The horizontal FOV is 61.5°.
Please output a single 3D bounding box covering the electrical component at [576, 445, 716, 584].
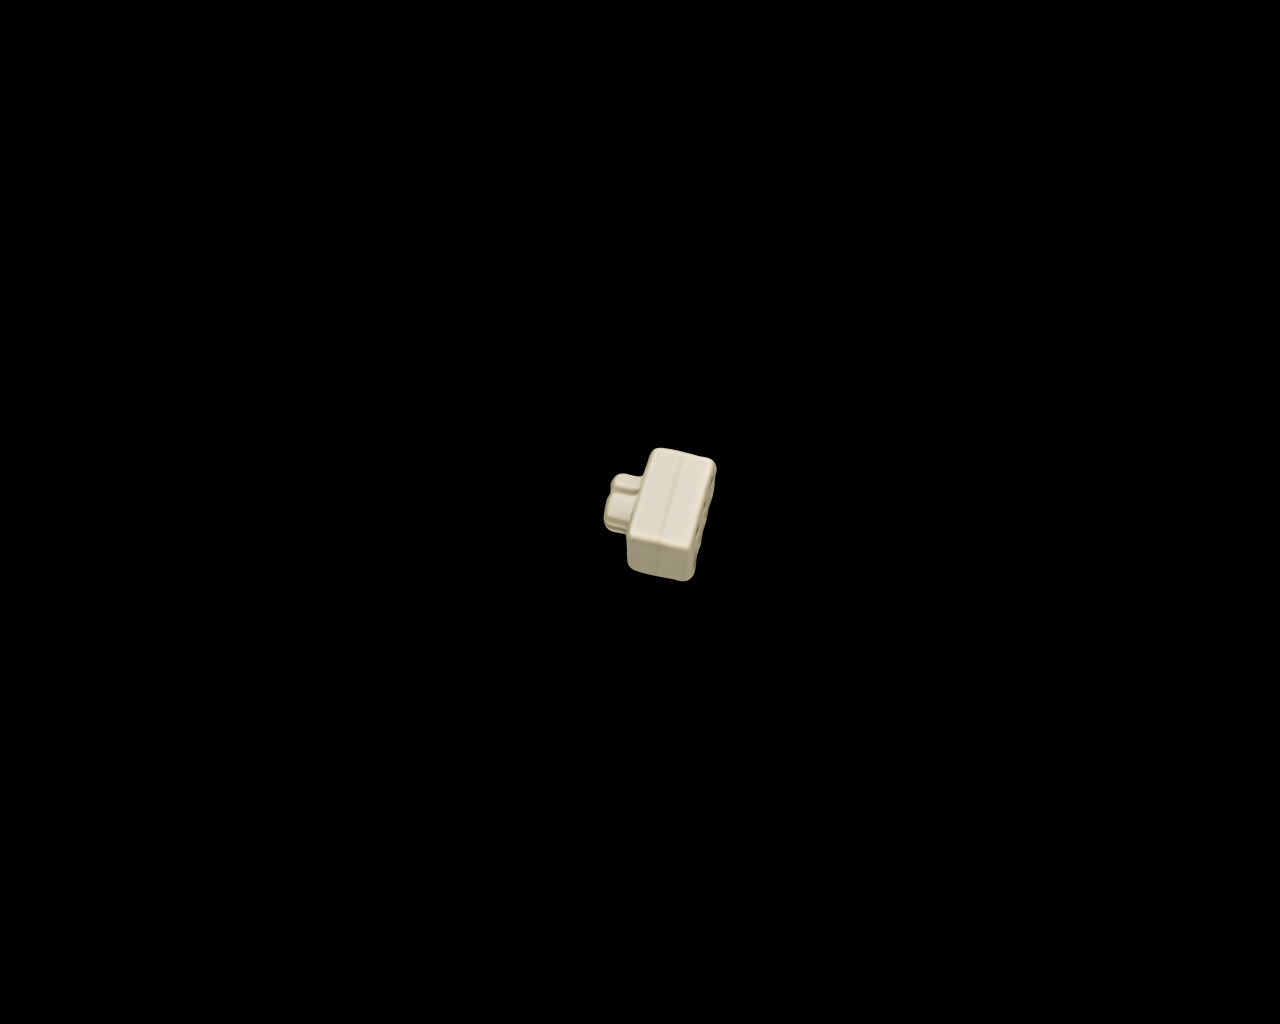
[{"bbox_3d":[0.001,-0.003,0.650,0.077,0.066,0.047,13,-28,7],"label":"electrical component"}]
